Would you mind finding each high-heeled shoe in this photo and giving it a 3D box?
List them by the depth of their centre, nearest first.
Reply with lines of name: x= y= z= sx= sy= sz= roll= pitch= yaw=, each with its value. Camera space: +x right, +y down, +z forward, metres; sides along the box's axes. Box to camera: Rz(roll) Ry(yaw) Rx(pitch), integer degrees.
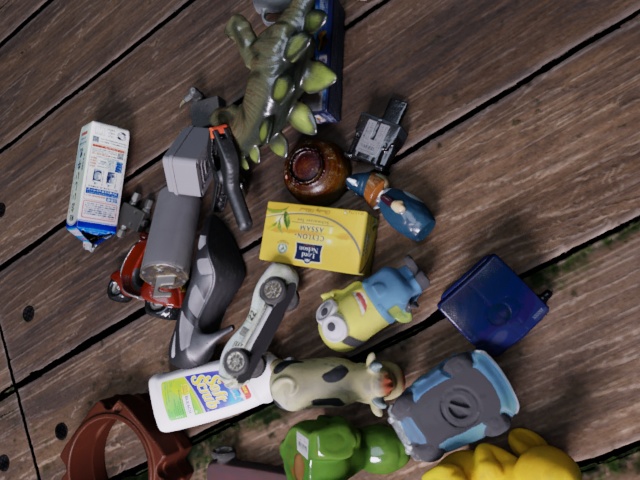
high-heeled shoe: x=-0.204 y=0.087 z=0.907 sx=0.145 sy=0.086 sz=0.249 roll=-28 pitch=56 yaw=27

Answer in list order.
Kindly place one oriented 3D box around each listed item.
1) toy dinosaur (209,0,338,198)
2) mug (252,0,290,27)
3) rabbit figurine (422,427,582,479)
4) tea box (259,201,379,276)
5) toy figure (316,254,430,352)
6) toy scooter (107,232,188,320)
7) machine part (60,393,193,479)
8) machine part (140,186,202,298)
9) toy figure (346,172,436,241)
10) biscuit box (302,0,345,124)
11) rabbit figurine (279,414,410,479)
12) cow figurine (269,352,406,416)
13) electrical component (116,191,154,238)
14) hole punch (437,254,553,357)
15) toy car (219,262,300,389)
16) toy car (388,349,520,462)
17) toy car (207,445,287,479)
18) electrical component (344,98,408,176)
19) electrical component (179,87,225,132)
toy dinosaur: x=-0.060 y=-0.262 z=0.814 sx=0.199 sy=0.105 sz=0.470 roll=43 pitch=126 yaw=38
mug: x=-0.057 y=-0.419 z=0.916 sx=0.107 sy=0.080 sz=0.109 roll=3 pitch=78 yaw=13
rabbit figurine: x=0.240 y=0.299 z=0.652 sx=0.173 sy=0.162 sz=0.122 roll=-38 pitch=67 yaw=37
tea box: x=-0.002 y=-0.003 z=0.841 sx=0.170 sy=0.068 sz=0.098 roll=6 pitch=85 yaw=22
toy figure: x=0.078 y=0.099 z=0.788 sx=0.180 sy=0.089 sz=0.082 roll=-33 pitch=29 yaw=6
toy scooter: x=-0.298 y=0.060 z=0.955 sx=0.184 sy=0.075 sz=0.135 roll=14 pitch=87 yaw=28
machine part: x=-0.334 y=0.383 z=0.917 sx=0.202 sy=0.087 sz=0.201 roll=40 pitch=99 yaw=23
machine part: x=-0.249 y=-0.008 z=0.905 sx=0.079 sy=0.079 sz=0.243 roll=-15 pitch=51 yaw=20
toy figure: x=0.103 y=-0.058 z=0.809 sx=0.058 sy=0.064 sz=0.155 roll=-36 pitch=61 yaw=-23
biscuit box: x=0.002 y=-0.295 z=0.883 sx=0.059 sy=0.062 sz=0.202 roll=1 pitch=83 yaw=23
rabbit figurine: x=0.040 y=0.304 z=0.749 sx=0.159 sy=0.170 sz=0.121 roll=-21 pitch=68 yaw=61
cow figurine: x=0.025 y=0.202 z=0.766 sx=0.195 sy=0.127 sz=0.085 roll=-2 pitch=84 yaw=-3
electrical component: x=-0.351 y=-0.042 z=1.017 sx=0.063 sy=0.021 sz=0.094 roll=27 pitch=93 yaw=23
hole punch: x=0.231 y=0.088 z=0.723 sx=0.142 sy=0.092 sz=0.116 roll=-44 pitch=73 yaw=8
toy car: x=-0.091 y=0.131 z=0.814 sx=0.056 sy=0.073 sz=0.201 roll=24 pitch=81 yaw=24
toy car: x=0.175 y=0.221 z=0.717 sx=0.162 sy=0.103 sz=0.109 roll=-34 pitch=74 yaw=4
toy car: x=-0.089 y=0.374 z=0.834 sx=0.202 sy=0.053 sz=0.089 roll=-5 pitch=86 yaw=26
electrical component: x=0.097 y=-0.167 z=0.835 sx=0.075 sy=0.047 sz=0.119 roll=30 pitch=96 yaw=22
electrical component: x=-0.212 y=-0.224 z=0.971 sx=0.078 sy=0.045 sz=0.102 roll=-6 pitch=81 yaw=23
